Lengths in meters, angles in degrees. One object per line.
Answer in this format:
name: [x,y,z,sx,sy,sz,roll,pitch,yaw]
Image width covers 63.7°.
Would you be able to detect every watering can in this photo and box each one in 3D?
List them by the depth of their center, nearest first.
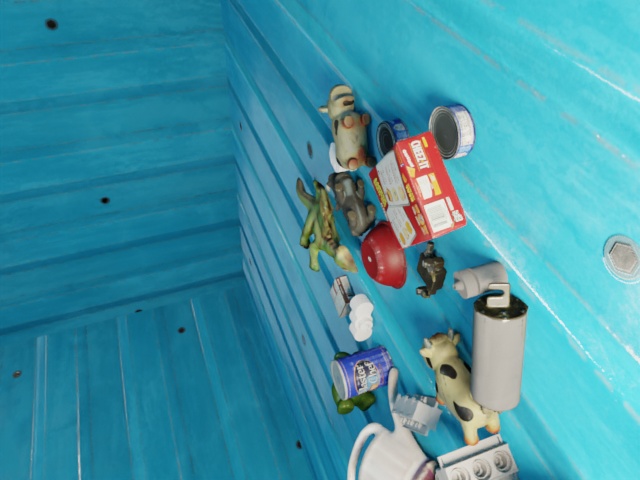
watering can: [0.181,0.503,1.217,0.226,0.348,0.103,20,178,41]

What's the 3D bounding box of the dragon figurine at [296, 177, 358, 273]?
dragon figurine: [0.004,-0.071,1.414,0.237,0.123,0.418,103,148,-57]
